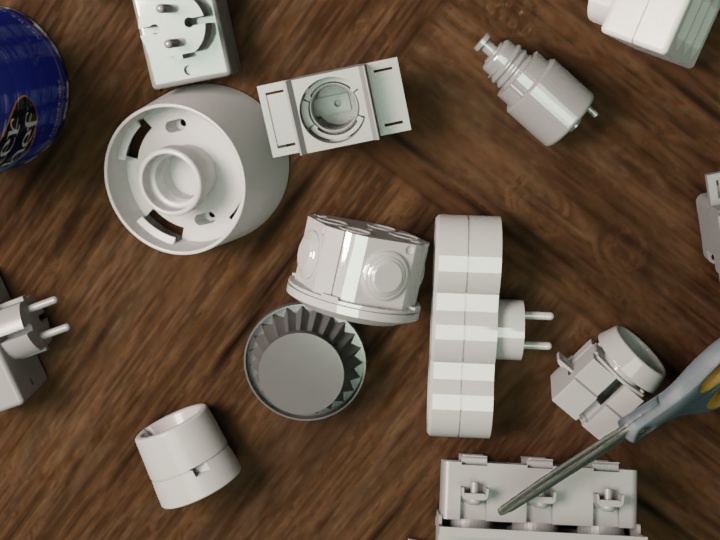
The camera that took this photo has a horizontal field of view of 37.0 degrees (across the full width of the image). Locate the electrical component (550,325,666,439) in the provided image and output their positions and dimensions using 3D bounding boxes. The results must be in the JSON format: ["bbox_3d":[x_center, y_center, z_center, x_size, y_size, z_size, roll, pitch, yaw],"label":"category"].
[{"bbox_3d":[0.153,0.067,0.660,0.066,0.048,0.055,40,110,-6],"label":"electrical component"}]

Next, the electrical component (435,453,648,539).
[{"bbox_3d":[0.109,0.149,0.671,0.121,0.078,0.063,2,82,3],"label":"electrical component"}]

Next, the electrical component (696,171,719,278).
[{"bbox_3d":[0.223,-0.022,0.624,0.042,0.063,0.081,-11,103,5],"label":"electrical component"}]

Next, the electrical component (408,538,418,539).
[{"bbox_3d":[0.050,0.230,0.701,0.056,0.050,0.089,12,104,0],"label":"electrical component"}]

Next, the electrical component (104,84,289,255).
[{"bbox_3d":[-0.100,-0.059,0.645,0.099,0.064,0.099,5,108,15],"label":"electrical component"}]

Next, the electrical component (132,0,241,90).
[{"bbox_3d":[-0.102,-0.138,0.607,0.047,0.076,0.065,-10,103,6],"label":"electrical component"}]

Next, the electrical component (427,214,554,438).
[{"bbox_3d":[0.080,0.036,0.652,0.074,0.052,0.138,2,104,2],"label":"electrical component"}]

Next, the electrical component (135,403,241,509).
[{"bbox_3d":[-0.110,0.116,0.681,0.055,0.055,0.047,-23,98,8],"label":"electrical component"}]

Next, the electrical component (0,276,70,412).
[{"bbox_3d":[-0.219,0.039,0.671,0.076,0.047,0.083,-20,102,8],"label":"electrical component"}]

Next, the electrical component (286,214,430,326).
[{"bbox_3d":[0.000,0.000,0.634,0.080,0.080,0.051,13,99,0],"label":"electrical component"}]

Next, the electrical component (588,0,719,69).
[{"bbox_3d":[0.153,-0.151,0.600,0.077,0.066,0.047,28,106,26],"label":"electrical component"}]

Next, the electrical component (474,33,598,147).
[{"bbox_3d":[0.099,-0.107,0.622,0.078,0.040,0.040,40,102,-7],"label":"electrical component"}]

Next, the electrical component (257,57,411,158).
[{"bbox_3d":[-0.014,-0.095,0.619,0.081,0.063,0.042,-10,104,6],"label":"electrical component"}]
